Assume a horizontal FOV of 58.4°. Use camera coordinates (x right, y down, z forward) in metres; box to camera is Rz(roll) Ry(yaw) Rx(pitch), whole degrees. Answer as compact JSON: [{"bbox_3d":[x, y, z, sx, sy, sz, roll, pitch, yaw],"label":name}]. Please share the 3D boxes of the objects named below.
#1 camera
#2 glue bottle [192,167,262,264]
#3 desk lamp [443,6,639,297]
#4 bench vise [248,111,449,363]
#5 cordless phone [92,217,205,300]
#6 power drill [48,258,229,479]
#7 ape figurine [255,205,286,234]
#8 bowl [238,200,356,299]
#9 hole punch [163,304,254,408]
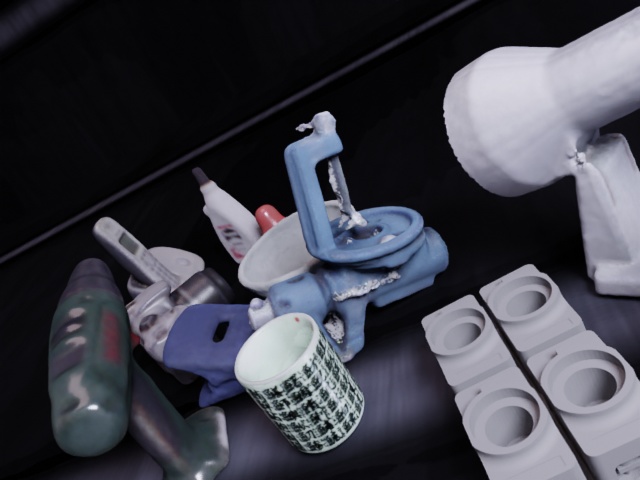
[{"bbox_3d":[-0.179,0.096,0.755,0.137,0.101,0.142,-43,26,-21],"label":"camera"},{"bbox_3d":[-0.142,-0.038,0.874,0.078,0.173,0.037,-12,32,38],"label":"glue bottle"},{"bbox_3d":[0.223,-0.067,0.444,0.202,0.214,0.118,1,40,50],"label":"desk lamp"},{"bbox_3d":[0.012,0.003,0.557,0.208,0.220,0.121,-44,27,-24],"label":"bench vise"},{"bbox_3d":[-0.267,0.023,0.893,0.094,0.185,0.147,-29,25,8],"label":"cordless phone"},{"bbox_3d":[-0.176,0.137,0.544,0.075,0.209,0.229,-33,24,-1],"label":"power drill"},{"bbox_3d":[-0.059,-0.013,0.827,0.078,0.092,0.076,-29,25,7],"label":"ape figurine"},{"bbox_3d":[-0.014,0.026,0.721,0.167,0.075,0.167,-26,25,14],"label":"bowl"},{"bbox_3d":[-0.107,0.115,0.646,0.101,0.091,0.108,-24,26,19],"label":"hole punch"}]
